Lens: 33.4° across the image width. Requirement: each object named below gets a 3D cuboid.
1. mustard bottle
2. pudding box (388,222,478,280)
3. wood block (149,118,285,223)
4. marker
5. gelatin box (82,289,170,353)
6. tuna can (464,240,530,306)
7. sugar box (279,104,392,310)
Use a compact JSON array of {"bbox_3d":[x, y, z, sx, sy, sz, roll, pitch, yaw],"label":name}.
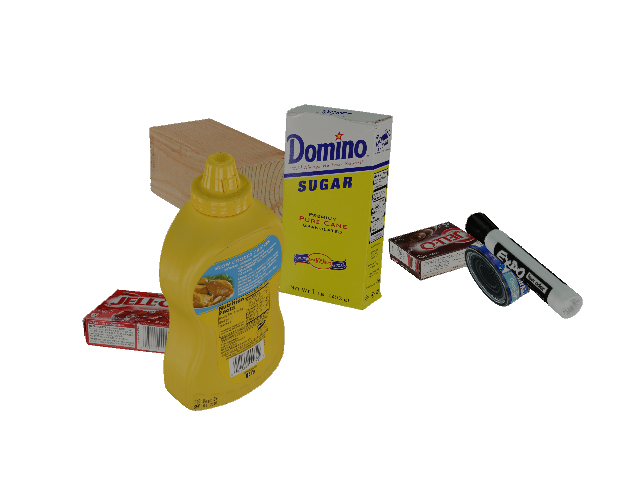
[{"bbox_3d":[-0.068,0.025,0.747,0.096,0.192,0.058,-27,45,-34],"label":"mustard bottle"},{"bbox_3d":[0.172,0.015,1.596,0.113,0.039,0.090,-18,27,-22],"label":"pudding box"},{"bbox_3d":[-0.119,-0.077,1.284,0.090,0.090,0.206,-12,25,-33],"label":"wood block"},{"bbox_3d":[0.140,0.014,0.754,0.020,0.020,0.121,0,30,-31],"label":"marker"},{"bbox_3d":[-0.158,0.072,0.962,0.089,0.030,0.073,5,19,13],"label":"gelatin box"},{"bbox_3d":[0.210,0.036,1.274,0.033,0.086,0.086,-32,8,-13],"label":"tuna can"},{"bbox_3d":[0.012,-0.032,0.983,0.093,0.176,0.048,10,20,26],"label":"sugar box"}]
